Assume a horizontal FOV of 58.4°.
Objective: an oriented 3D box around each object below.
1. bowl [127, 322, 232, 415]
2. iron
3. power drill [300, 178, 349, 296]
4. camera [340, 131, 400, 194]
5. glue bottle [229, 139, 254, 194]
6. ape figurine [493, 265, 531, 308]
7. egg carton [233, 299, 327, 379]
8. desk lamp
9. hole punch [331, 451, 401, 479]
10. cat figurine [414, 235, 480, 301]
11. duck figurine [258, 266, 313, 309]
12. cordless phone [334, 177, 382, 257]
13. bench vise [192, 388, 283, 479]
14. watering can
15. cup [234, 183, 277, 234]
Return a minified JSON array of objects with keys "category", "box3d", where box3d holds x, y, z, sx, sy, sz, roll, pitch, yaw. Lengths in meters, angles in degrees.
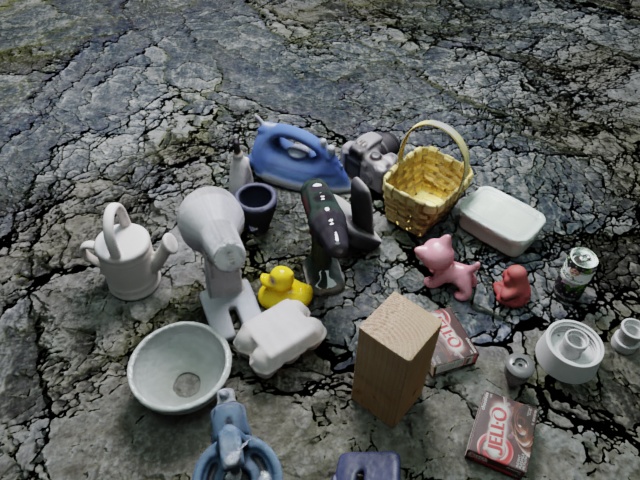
[{"category":"bowl","box3d":[-0.225,0.222,0.942,0.167,0.075,0.167,1,46,-1]},{"category":"iron","box3d":[-0.042,-0.198,1.304,0.257,0.141,0.119,17,48,14]},{"category":"power drill","box3d":[0.010,0.004,1.067,0.076,0.208,0.229,-9,47,-10]},{"category":"camera","box3d":[0.138,-0.201,1.341,0.142,0.101,0.137,36,55,28]},{"category":"glue bottle","box3d":[-0.171,-0.143,1.225,0.037,0.173,0.078,11,47,9]},{"category":"ape figurine","box3d":[0.366,0.082,1.085,0.076,0.092,0.078,33,54,26]},{"category":"egg carton","box3d":[-0.070,0.170,1.001,0.150,0.069,0.107,-29,54,-27]},{"category":"desk lamp","box3d":[-0.172,0.038,1.024,0.118,0.214,0.202,-16,49,-16]},{"category":"hole punch","box3d":[0.063,0.358,0.811,0.101,0.091,0.108,7,46,5]},{"category":"cat figurine","box3d":[0.245,0.043,1.100,0.127,0.118,0.067,20,49,16]},{"category":"duck figurine","box3d":[-0.065,0.085,1.071,0.104,0.086,0.077,4,46,2]},{"category":"cordless phone","box3d":[0.064,-0.071,1.157,0.094,0.185,0.147,-24,51,-22]},{"category":"bench vise","box3d":[-0.130,0.291,0.780,0.122,0.220,0.206,-24,51,-22]},{"category":"watering can","box3d":[-0.353,0.013,1.055,0.173,0.194,0.100,-15,48,-15]},{"category":"cup","box3d":[-0.144,-0.053,1.195,0.118,0.095,0.091,-25,52,-23]}]
